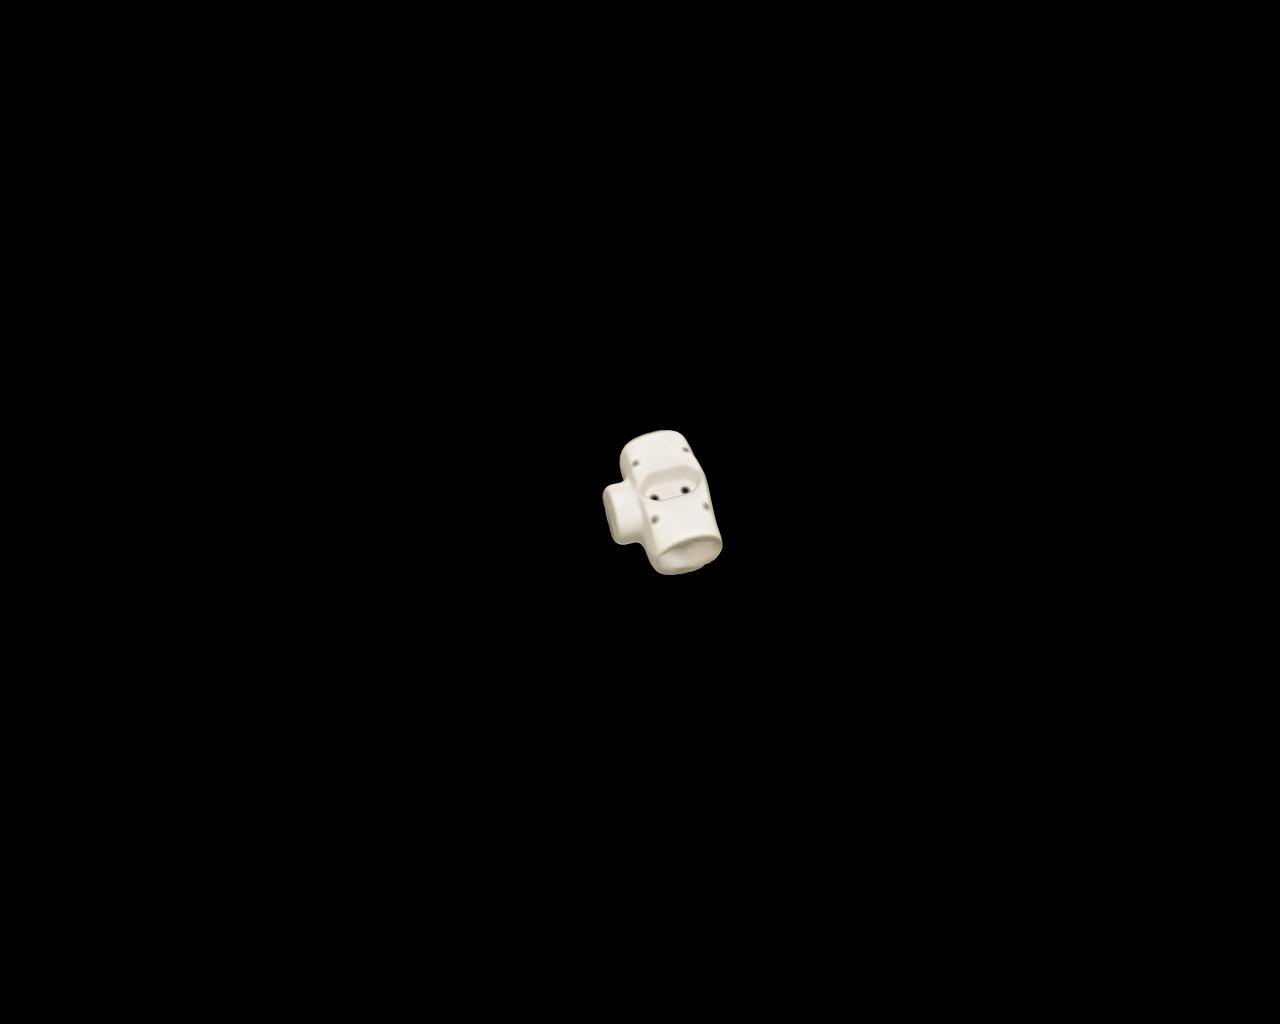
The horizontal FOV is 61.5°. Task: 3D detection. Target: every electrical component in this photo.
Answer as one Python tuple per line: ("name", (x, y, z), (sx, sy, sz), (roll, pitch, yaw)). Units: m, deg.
("electrical component", (0.001, -0.003, 0.650), (0.079, 0.077, 0.043), (-13, -28, -7))
